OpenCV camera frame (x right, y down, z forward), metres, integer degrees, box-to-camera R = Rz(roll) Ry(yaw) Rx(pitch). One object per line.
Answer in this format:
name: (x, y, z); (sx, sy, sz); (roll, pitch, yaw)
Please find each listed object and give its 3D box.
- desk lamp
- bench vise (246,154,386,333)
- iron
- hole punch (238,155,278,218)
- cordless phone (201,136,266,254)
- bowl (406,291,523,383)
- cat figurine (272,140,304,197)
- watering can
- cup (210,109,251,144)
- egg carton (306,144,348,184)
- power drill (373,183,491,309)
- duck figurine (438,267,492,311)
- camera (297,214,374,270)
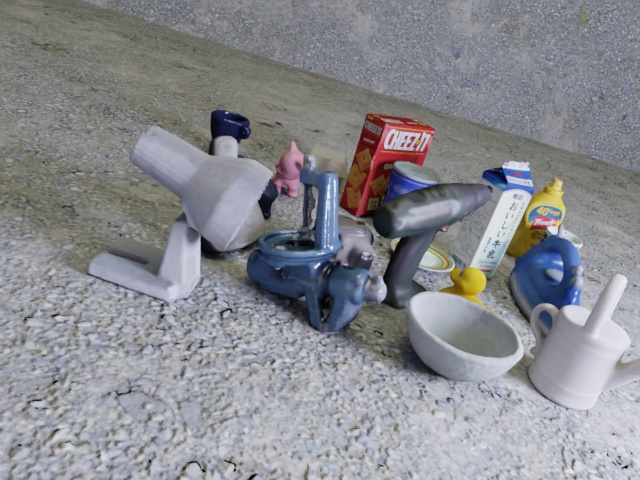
desk lamp: (-0.181, -0.031, 0.752); (0.203, 0.213, 0.118); (18, 24, 0)
bench vise: (0.009, 0.002, 0.805); (0.207, 0.220, 0.121); (20, 24, 6)
iron: (0.437, 0.073, 1.047); (0.118, 0.141, 0.258); (18, 24, 1)
hole punch: (-0.128, -0.107, 1.106); (0.101, 0.091, 0.108); (12, 24, -13)
cordless phone: (-0.139, -0.078, 0.920); (0.094, 0.185, 0.148); (27, 25, 20)
bowl: (0.190, 0.146, 0.799); (0.167, 0.075, 0.167); (15, 24, -6)
cat figurine: (-0.062, -0.159, 1.232); (0.067, 0.118, 0.127); (14, 24, -7)
watering can: (0.388, 0.138, 0.807); (0.172, 0.194, 0.101); (22, 24, 11)
cup: (-0.209, -0.241, 1.338); (0.117, 0.095, 0.092); (33, 28, 31)
egg carton: (0.012, -0.179, 1.389); (0.107, 0.069, 0.150); (17, 24, -2)
power drill: (0.167, 0.002, 0.929); (0.230, 0.208, 0.075); (-4, 32, -40)
duck figurine: (0.247, 0.089, 0.949); (0.078, 0.086, 0.104); (-3, 31, -39)
camera: (0.009, 0.003, 0.950); (0.137, 0.101, 0.143); (6, 26, -24)
